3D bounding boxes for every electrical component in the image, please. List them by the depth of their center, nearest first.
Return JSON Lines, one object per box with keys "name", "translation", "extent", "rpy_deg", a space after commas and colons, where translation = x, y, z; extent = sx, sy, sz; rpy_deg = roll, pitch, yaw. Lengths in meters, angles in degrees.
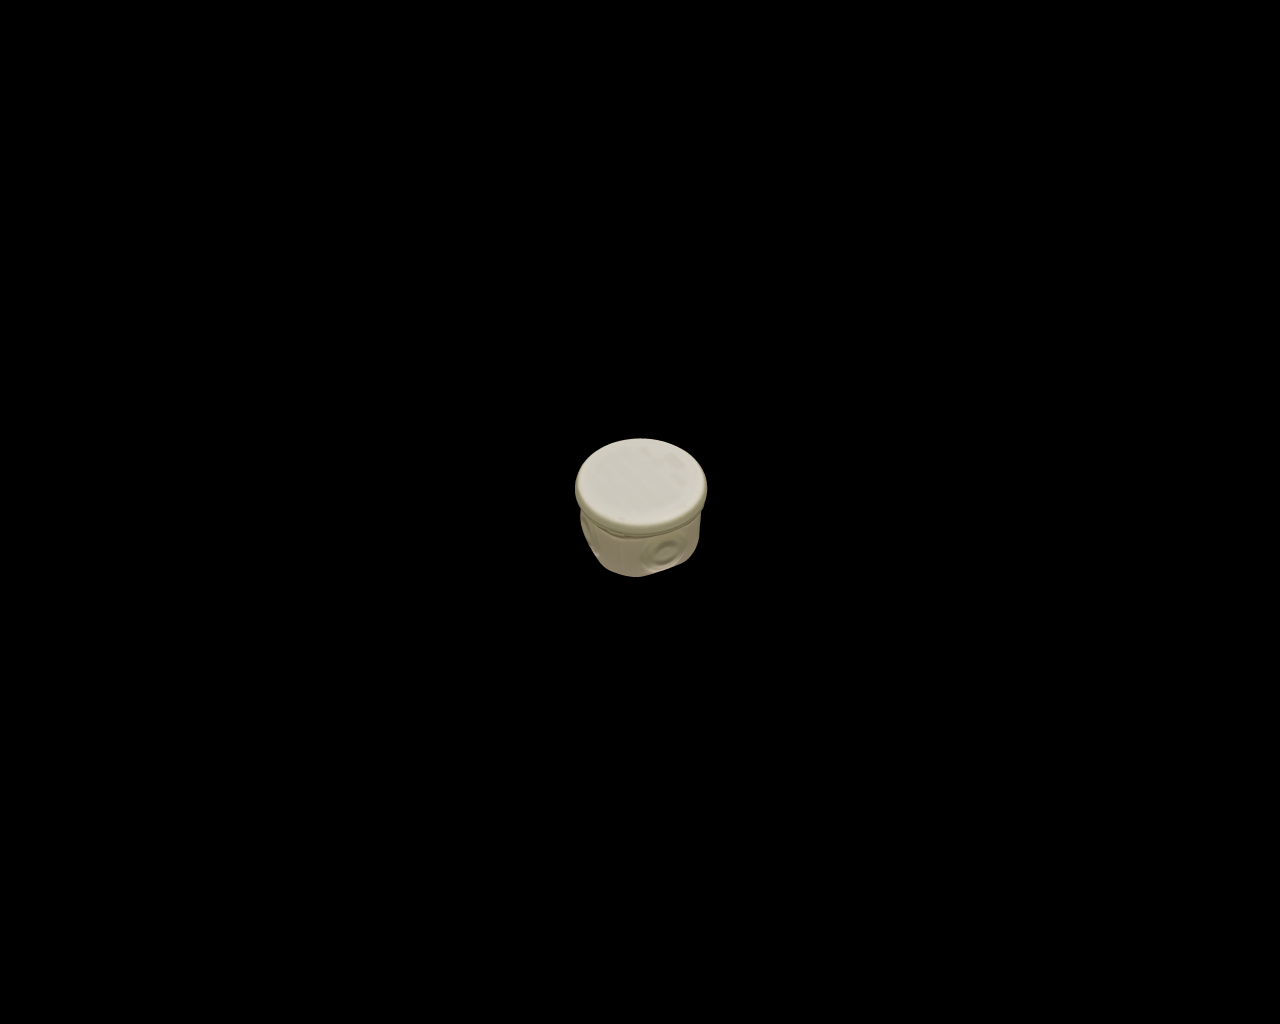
{"name": "electrical component", "translation": [0.001, -0.003, 0.650], "extent": [0.080, 0.080, 0.050], "rpy_deg": [0, -45, 0]}
